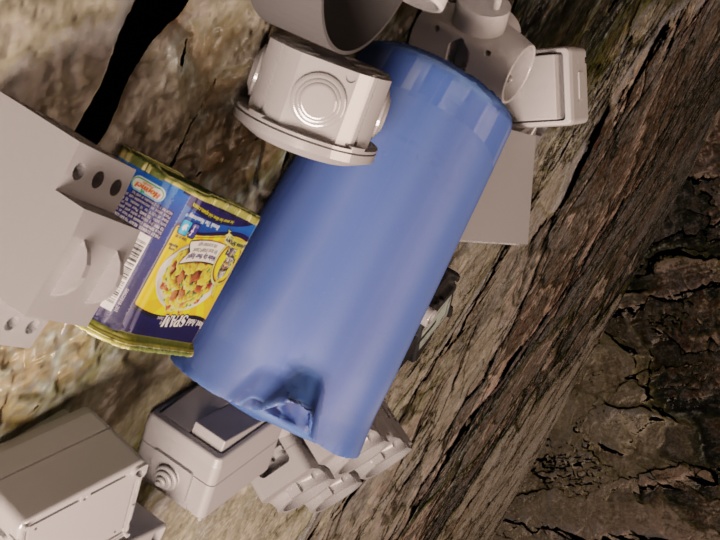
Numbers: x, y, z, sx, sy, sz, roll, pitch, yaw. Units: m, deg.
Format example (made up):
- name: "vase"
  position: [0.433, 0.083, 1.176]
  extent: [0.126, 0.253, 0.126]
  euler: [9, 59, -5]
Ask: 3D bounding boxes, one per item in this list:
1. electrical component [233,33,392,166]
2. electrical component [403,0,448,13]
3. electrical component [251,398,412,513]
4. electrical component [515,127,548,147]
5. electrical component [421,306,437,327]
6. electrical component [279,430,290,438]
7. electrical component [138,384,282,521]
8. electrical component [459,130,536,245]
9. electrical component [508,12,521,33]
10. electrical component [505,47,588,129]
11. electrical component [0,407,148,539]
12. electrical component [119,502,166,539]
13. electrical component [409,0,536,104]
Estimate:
- name: "electrical component"
  position: [-0.023, -0.090, 0.575]
  extent: [0.080, 0.080, 0.051]
  euler: [-15, 128, -65]
- name: "electrical component"
  position: [0.042, -0.186, 0.656]
  extent: [0.046, 0.040, 0.040]
  euler: [-65, 162, 0]
- name: "electrical component"
  position: [-0.025, 0.155, 0.931]
  extent: [0.105, 0.060, 0.186]
  euler: [-35, 162, 4]
- name: "electrical component"
  position: [0.145, -0.141, 0.985]
  extent: [0.077, 0.043, 0.079]
  euler: [-63, 161, 13]
- name: "electrical component"
  position: [0.037, 0.027, 0.945]
  extent: [0.043, 0.062, 0.043]
  euler: [-50, 160, -25]
- name: "electrical component"
  position: [-0.067, 0.088, 0.800]
  extent: [0.079, 0.044, 0.077]
  euler: [-24, 142, -59]
- name: "electrical component"
  position: [-0.103, 0.116, 0.722]
  extent: [0.096, 0.062, 0.061]
  euler: [-30, 145, -56]
- name: "electrical component"
  position: [0.072, -0.067, 0.820]
  extent: [0.150, 0.062, 0.089]
  euler: [1, 94, -57]
- name: "electrical component"
  position: [0.083, -0.150, 0.808]
  extent: [0.077, 0.044, 0.079]
  euler: [-54, 161, -13]
- name: "electrical component"
  position: [0.131, -0.147, 0.875]
  extent: [0.061, 0.096, 0.061]
  euler: [-20, 108, -62]
- name: "electrical component"
  position: [-0.172, 0.122, 0.568]
  extent: [0.096, 0.061, 0.061]
  euler: [-23, 142, -48]
- name: "electrical component"
  position: [-0.184, 0.194, 0.646]
  extent: [0.108, 0.056, 0.109]
  euler: [-63, 161, 13]
- name: "electrical component"
  position: [0.079, -0.163, 0.727]
  extent: [0.043, 0.077, 0.079]
  euler: [-42, 155, -41]
